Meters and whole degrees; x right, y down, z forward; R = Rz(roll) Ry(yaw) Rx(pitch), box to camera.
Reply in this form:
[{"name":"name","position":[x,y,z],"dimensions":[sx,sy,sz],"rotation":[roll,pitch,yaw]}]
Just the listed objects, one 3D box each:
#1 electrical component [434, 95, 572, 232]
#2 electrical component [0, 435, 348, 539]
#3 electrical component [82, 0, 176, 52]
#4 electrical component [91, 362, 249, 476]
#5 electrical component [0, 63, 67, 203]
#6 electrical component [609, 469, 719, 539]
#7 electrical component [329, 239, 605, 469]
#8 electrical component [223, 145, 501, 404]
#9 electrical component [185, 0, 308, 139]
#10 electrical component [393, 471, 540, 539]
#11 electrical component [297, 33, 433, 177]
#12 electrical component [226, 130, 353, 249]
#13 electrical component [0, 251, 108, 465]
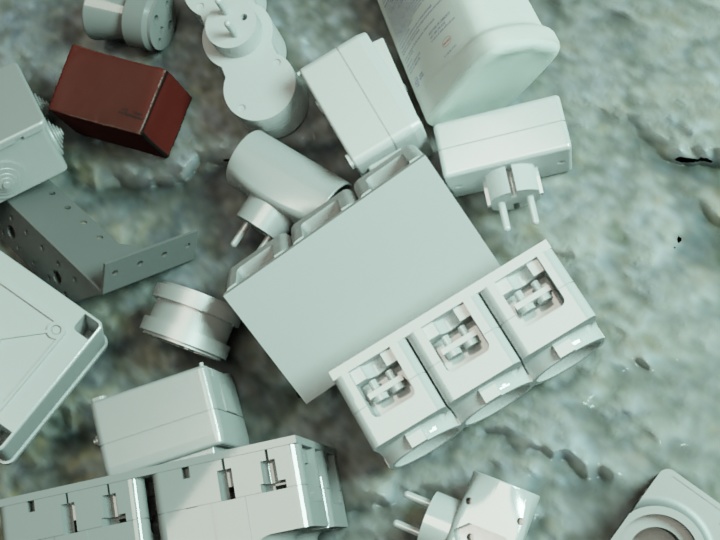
[{"name":"electrical component","position":[0.098,-0.063,0.705],"dimensions":[0.083,0.047,0.075],"rotation":[-13,74,8]},{"name":"electrical component","position":[-0.110,0.155,0.664],"dimensions":[0.186,0.105,0.060],"rotation":[-14,74,8]},{"name":"electrical component","position":[-0.170,-0.187,0.793],"dimensions":[0.055,0.045,0.045],"rotation":[14,80,14]},{"name":"electrical component","position":[-0.128,0.107,0.703],"dimensions":[0.096,0.061,0.061],"rotation":[-19,74,7]},{"name":"electrical component","position":[-0.265,-0.091,0.765],"dimensions":[0.100,0.048,0.099],"rotation":[-28,47,-9]},{"name":"electrical component","position":[0.172,0.166,0.629],"dimensions":[0.050,0.055,0.089],"rotation":[36,86,17]},{"name":"electrical component","position":[0.068,0.056,0.660],"dimensions":[0.150,0.089,0.061],"rotation":[-32,72,3]},{"name":"electrical component","position":[0.000,0.000,0.687],"dimensions":[0.150,0.061,0.089],"rotation":[-35,105,4]},{"name":"electrical component","position":[-0.085,-0.165,0.754],"dimensions":[0.052,0.073,0.138],"rotation":[-24,73,5]},{"name":"electrical component","position":[0.060,0.160,0.660],"dimensions":[0.079,0.043,0.077],"rotation":[19,81,15]},{"name":"electrical component","position":[0.011,-0.102,0.725],"dimensions":[0.061,0.061,0.096],"rotation":[-31,72,3]},{"name":"electrical component","position":[-0.058,-0.044,0.734],"dimensions":[0.077,0.044,0.079],"rotation":[32,85,17]},{"name":"electrical component","position":[-0.245,0.054,0.718],"dimensions":[0.109,0.056,0.108],"rotation":[35,68,3]}]
